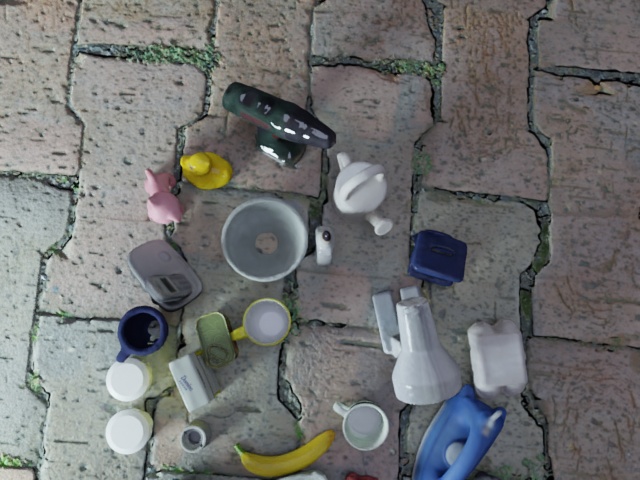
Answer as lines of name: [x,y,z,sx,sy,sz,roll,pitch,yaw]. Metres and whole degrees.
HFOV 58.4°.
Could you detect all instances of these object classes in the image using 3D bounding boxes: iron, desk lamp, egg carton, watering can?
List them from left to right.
watering can: [0.084,-0.093,1.096,0.173,0.194,0.101,40,83,4]
desk lamp: [0.170,0.185,1.049,0.118,0.213,0.203,-13,82,-3]
iron: [0.253,0.404,1.056,0.118,0.141,0.258,33,82,3]
egg carton: [0.346,0.232,1.121,0.107,0.069,0.150,-6,82,-3]

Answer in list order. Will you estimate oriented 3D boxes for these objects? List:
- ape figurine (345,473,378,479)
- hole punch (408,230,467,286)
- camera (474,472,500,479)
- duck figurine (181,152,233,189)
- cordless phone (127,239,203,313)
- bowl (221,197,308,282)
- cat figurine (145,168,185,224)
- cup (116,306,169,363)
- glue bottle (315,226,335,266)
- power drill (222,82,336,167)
ape figurine: [0.077,0.473,1.065,0.076,0.092,0.078,-40,85,-7]
hole punch: [0.233,0.032,1.135,0.108,0.091,0.101,15,81,1]
camera: [0.342,0.529,1.061,0.143,0.101,0.137,30,82,3]
duck figurine: [-0.230,-0.147,1.148,0.104,0.086,0.077,10,81,0]
cordless phone: [-0.301,0.063,1.065,0.094,0.185,0.147,-43,85,-7]
bowl: [-0.107,0.002,1.136,0.167,0.074,0.167,0,82,-2]
cat figurine: [-0.311,-0.081,1.120,0.067,0.117,0.128,-22,83,-5]
cup: [-0.335,0.184,1.092,0.091,0.095,0.118,36,82,4]
glue bottle: [0.010,0.004,1.090,0.037,0.173,0.078,-2,82,-2]
power drill: [-0.074,-0.214,1.101,0.229,0.208,0.076,28,82,2]
